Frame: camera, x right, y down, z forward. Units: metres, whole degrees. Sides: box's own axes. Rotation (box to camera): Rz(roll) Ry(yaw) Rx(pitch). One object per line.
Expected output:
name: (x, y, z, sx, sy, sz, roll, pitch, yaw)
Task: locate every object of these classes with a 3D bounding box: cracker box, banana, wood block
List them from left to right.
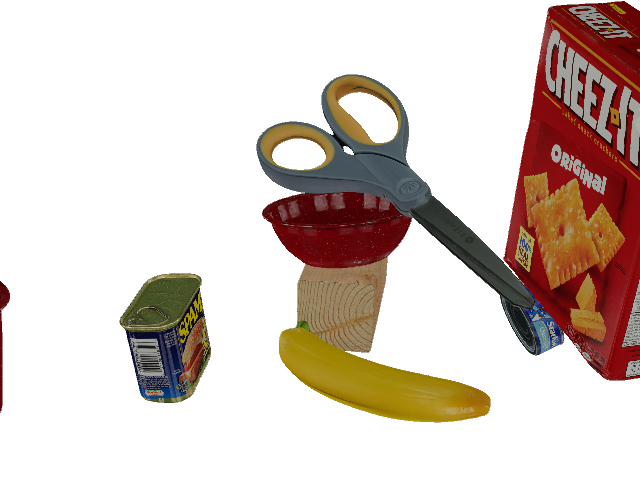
wood block: (0.031, 0.052, 1.336, 0.091, 0.090, 0.206, 4, 22, 7)
banana: (0.032, 0.100, 0.811, 0.198, 0.037, 0.069, 21, 38, 39)
cracker box: (0.202, -0.036, 0.741, 0.072, 0.214, 0.164, -7, 34, -16)

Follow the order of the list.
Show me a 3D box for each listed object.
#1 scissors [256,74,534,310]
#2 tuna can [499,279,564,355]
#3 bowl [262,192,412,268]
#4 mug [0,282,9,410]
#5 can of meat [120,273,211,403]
scissors: (0.027, -0.021, 0.557, 0.096, 0.016, 0.202, -20, 45, -2)
tuna can: (0.233, 0.084, 1.185, 0.033, 0.086, 0.086, -25, 2, -5)
bowl: (0.023, -0.010, 1.084, 0.162, 0.055, 0.162, -5, 15, 1)
mug: (-0.242, 0.073, 0.635, 0.093, 0.081, 0.117, 19, 24, 36)
can of meat: (-0.141, 0.091, 1.000, 0.057, 0.084, 0.102, -1, 26, 12)
